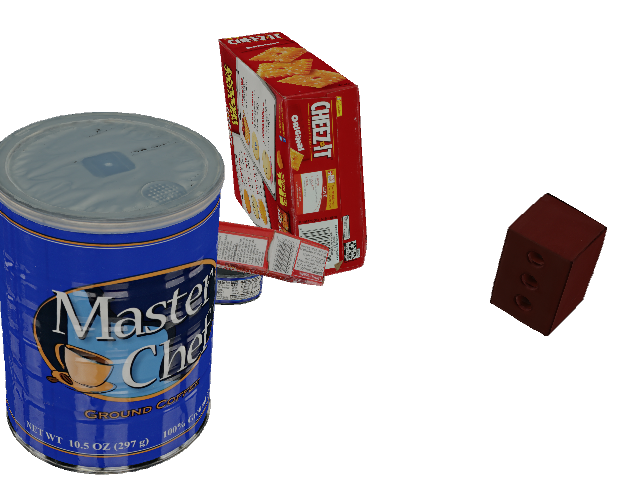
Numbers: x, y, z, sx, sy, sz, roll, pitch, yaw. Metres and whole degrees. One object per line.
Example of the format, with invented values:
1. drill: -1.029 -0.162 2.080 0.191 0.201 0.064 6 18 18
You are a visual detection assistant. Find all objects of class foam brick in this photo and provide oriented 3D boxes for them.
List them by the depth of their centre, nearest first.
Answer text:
1. foam brick: 0.163 0.018 0.766 0.053 0.078 0.051 33 49 27

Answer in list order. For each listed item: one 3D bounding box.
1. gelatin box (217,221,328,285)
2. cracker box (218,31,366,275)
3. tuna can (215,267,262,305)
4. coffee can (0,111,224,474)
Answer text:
1. gelatin box: -0.045 0.008 0.703 0.073 0.030 0.089 9 -4 25
2. cracker box: -0.027 -0.083 0.954 0.072 0.164 0.214 -11 25 -15
3. tuna can: -0.102 0.037 1.117 0.086 0.034 0.086 5 18 -2
4. coffee can: -0.100 0.024 0.506 0.102 0.140 0.103 5 32 -3
